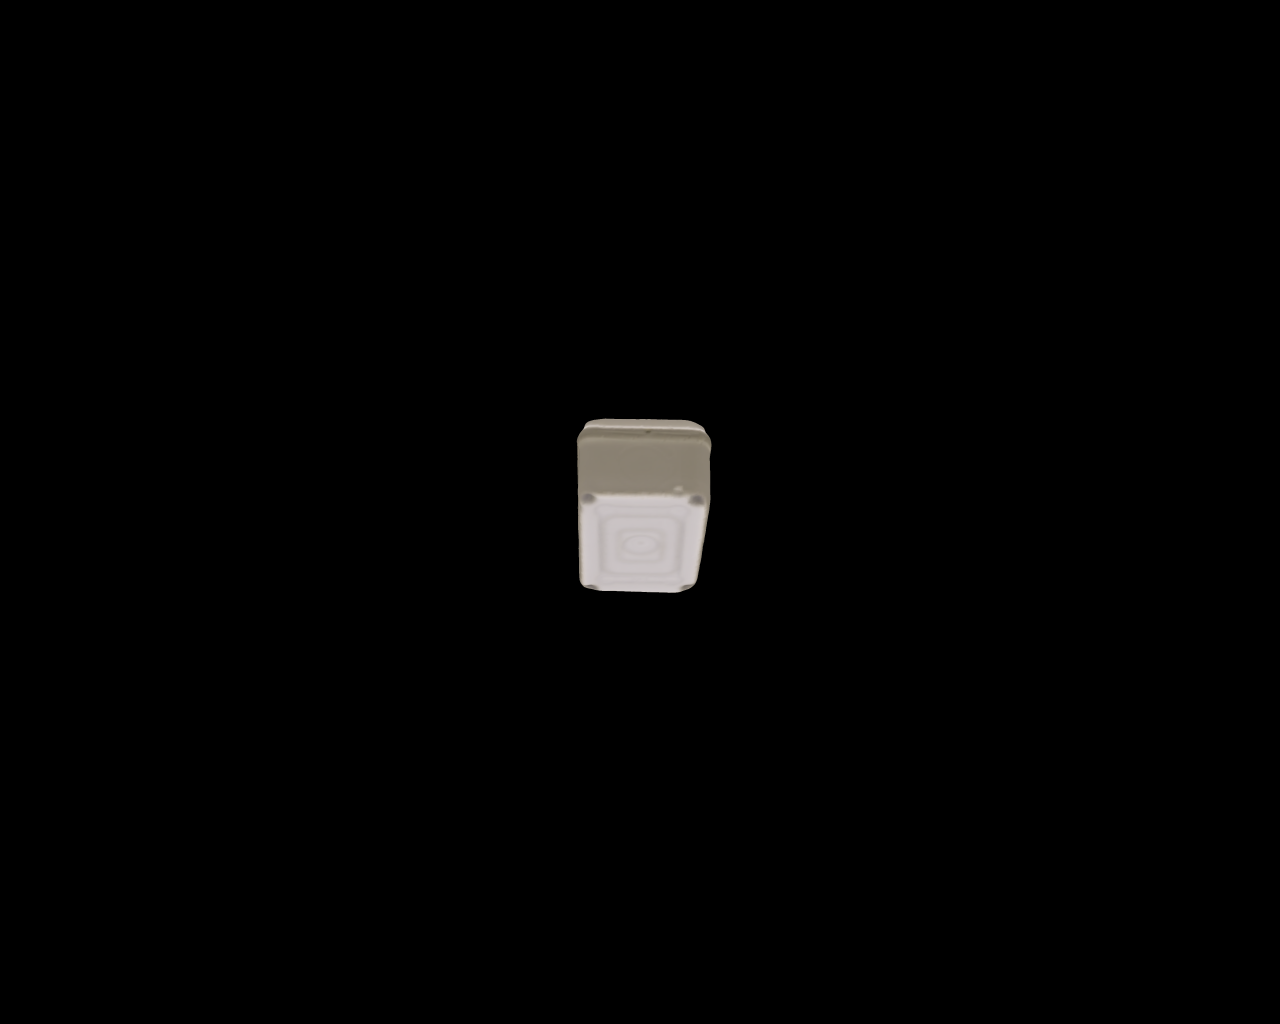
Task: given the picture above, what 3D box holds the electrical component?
[{"bbox_3d":[0.001,-0.003,0.650,0.078,0.057,0.113,1,-34,-2],"label":"electrical component"}]
